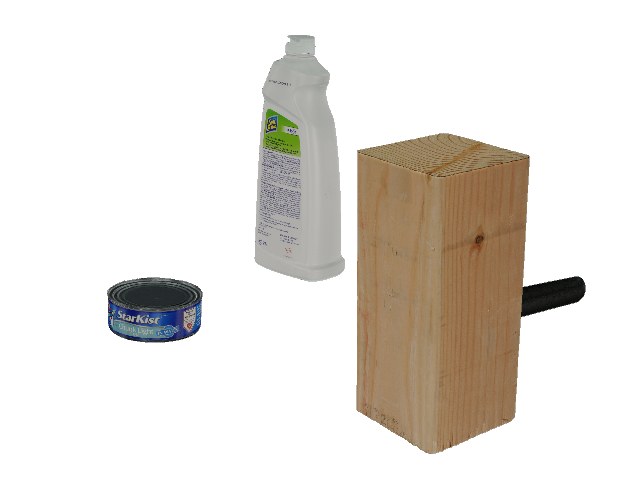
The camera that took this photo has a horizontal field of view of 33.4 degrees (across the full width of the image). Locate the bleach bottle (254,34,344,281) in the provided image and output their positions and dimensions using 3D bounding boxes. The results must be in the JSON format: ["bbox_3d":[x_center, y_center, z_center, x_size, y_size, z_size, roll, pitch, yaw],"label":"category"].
[{"bbox_3d":[-0.019,-0.090,1.135,0.103,0.251,0.067,16,22,37],"label":"bleach bottle"}]

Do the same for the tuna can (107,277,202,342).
[{"bbox_3d":[-0.151,0.063,0.971,0.086,0.034,0.086,3,16,-1],"label":"tuna can"}]

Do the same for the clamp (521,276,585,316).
[{"bbox_3d":[0.138,0.061,1.025,0.165,0.036,0.209,19,32,33],"label":"clamp"}]

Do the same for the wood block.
[{"bbox_3d":[0.087,0.036,0.780,0.090,0.206,0.090,-14,24,-35],"label":"wood block"}]
